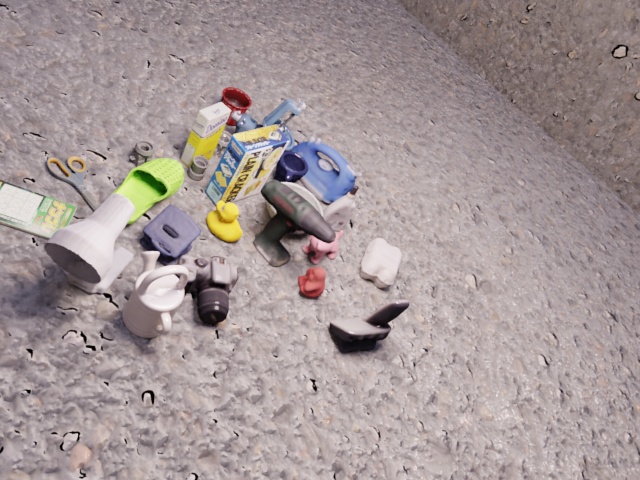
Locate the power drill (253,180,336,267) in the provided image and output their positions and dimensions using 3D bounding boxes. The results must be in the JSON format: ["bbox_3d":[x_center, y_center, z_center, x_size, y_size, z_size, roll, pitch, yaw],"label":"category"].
[{"bbox_3d":[-0.078,-0.030,1.441,0.229,0.208,0.076,49,43,12],"label":"power drill"}]

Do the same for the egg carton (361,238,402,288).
[{"bbox_3d":[0.174,0.063,1.638,0.107,0.069,0.150,31,42,-7],"label":"egg carton"}]

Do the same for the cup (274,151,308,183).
[{"bbox_3d":[-0.095,-0.187,1.655,0.092,0.095,0.118,26,43,-13],"label":"cup"}]

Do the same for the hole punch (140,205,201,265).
[{"bbox_3d":[-0.345,-0.010,1.326,0.108,0.091,0.101,40,42,2],"label":"hole punch"}]

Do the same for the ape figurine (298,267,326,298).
[{"bbox_3d":[-0.014,0.101,1.457,0.076,0.092,0.078,41,42,4],"label":"ape figurine"}]

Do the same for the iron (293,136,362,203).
[{"bbox_3d":[0.011,-0.229,1.731,0.258,0.141,0.119,44,42,7],"label":"iron"}]

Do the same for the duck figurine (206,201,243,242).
[{"bbox_3d":[-0.231,-0.053,1.448,0.104,0.086,0.078,46,42,9],"label":"duck figurine"}]

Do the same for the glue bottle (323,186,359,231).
[{"bbox_3d":[0.064,-0.093,1.623,0.078,0.173,0.037,15,46,-23],"label":"glue bottle"}]

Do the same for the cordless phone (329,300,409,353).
[{"bbox_3d":[0.123,0.193,1.400,0.148,0.185,0.094,-3,55,-36],"label":"cordless phone"}]

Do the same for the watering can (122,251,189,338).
[{"bbox_3d":[-0.331,0.103,1.158,0.172,0.193,0.101,49,43,12],"label":"watering can"}]

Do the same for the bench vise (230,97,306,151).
[{"bbox_3d":[-0.145,-0.329,1.652,0.208,0.219,0.121,8,49,-29],"label":"bench vise"}]

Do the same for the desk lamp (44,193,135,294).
[{"bbox_3d":[-0.448,0.014,1.141,0.118,0.213,0.203,32,42,-6],"label":"desk lamp"}]

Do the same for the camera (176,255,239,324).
[{"bbox_3d":[-0.251,0.108,1.279,0.143,0.100,0.136,12,47,-26],"label":"camera"}]

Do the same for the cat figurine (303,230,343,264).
[{"bbox_3d":[0.014,0.006,1.542,0.128,0.117,0.067,-20,67,-44],"label":"cat figurine"}]

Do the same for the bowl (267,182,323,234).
[{"bbox_3d":[-0.080,-0.075,1.581,0.168,0.074,0.167,19,45,-20],"label":"bowl"}]
